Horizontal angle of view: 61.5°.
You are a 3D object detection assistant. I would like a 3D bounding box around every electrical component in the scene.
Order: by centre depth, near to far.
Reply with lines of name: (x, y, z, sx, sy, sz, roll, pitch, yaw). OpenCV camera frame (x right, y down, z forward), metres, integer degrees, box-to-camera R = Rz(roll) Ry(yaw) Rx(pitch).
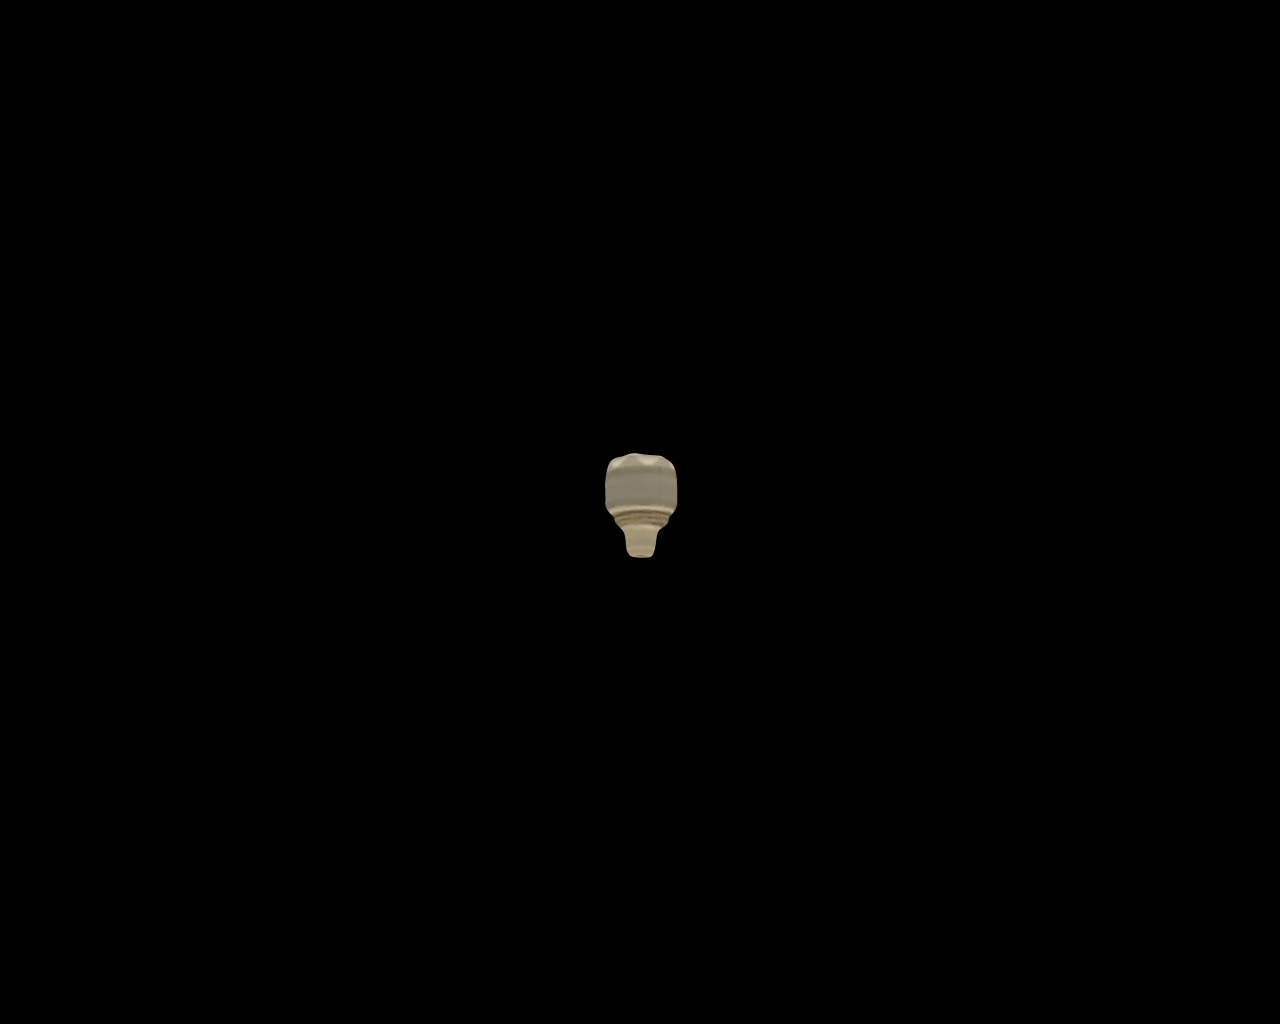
electrical component: (0.001, -0.003, 0.650, 0.043, 0.062, 0.043, 0, -11, 0)
